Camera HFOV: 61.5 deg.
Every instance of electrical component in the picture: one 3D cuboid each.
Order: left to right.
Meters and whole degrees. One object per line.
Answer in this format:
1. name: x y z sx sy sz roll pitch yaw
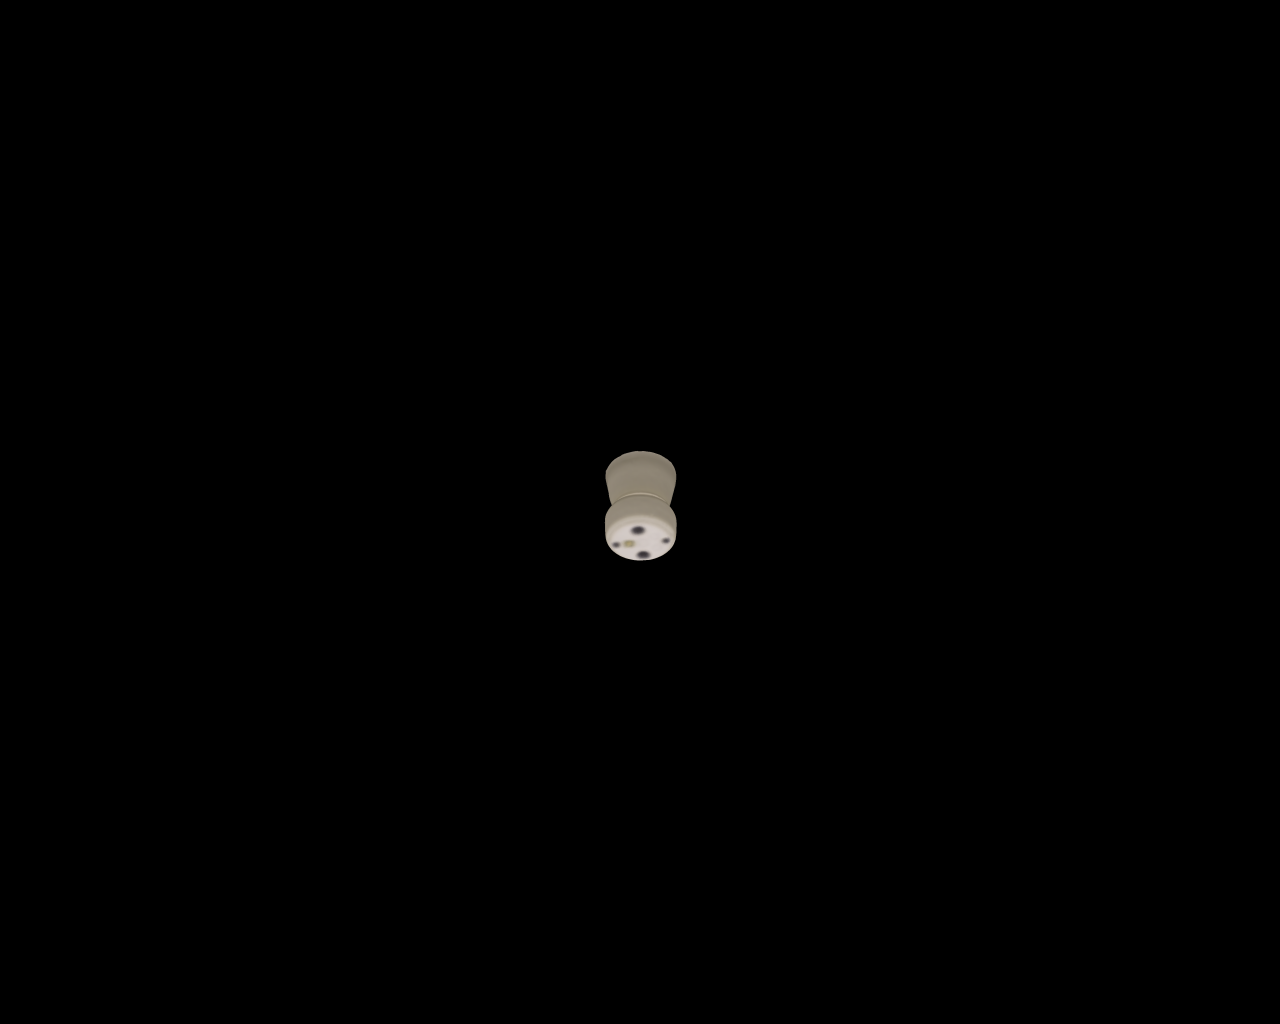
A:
1. electrical component: 0.001 -0.003 0.650 0.045 0.055 0.044 0 -40 0
